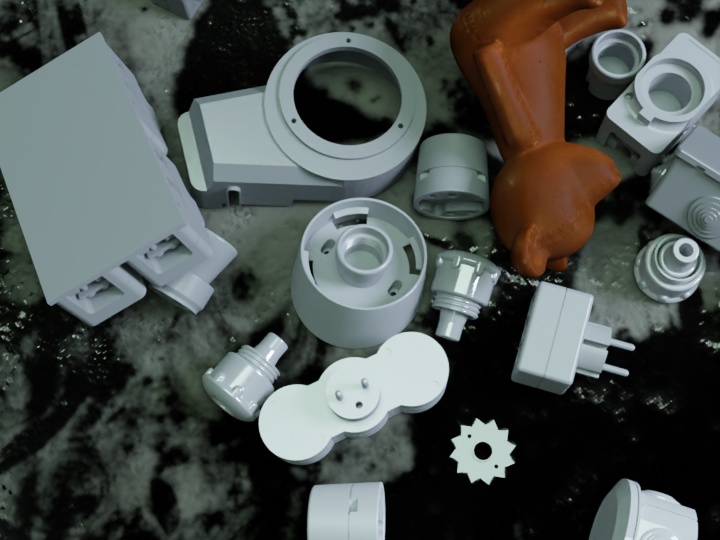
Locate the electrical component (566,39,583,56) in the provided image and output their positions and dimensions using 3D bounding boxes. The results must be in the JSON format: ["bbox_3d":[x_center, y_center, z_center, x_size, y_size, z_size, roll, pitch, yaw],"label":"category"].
[{"bbox_3d":[0.154,-0.184,0.822,0.044,0.044,0.065,41,85,12],"label":"electrical component"}]

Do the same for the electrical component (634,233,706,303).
[{"bbox_3d":[0.222,-0.006,0.758,0.048,0.062,0.048,-1,75,2],"label":"electrical component"}]

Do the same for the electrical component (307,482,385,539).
[{"bbox_3d":[-0.009,0.171,0.726,0.047,0.055,0.055,0,75,6],"label":"electrical component"}]

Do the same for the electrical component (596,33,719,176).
[{"bbox_3d":[0.225,-0.123,0.793,0.050,0.055,0.089,42,80,12],"label":"electrical component"}]

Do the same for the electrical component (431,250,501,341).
[{"bbox_3d":[0.071,0.019,0.769,0.048,0.048,0.062,16,83,7],"label":"electrical component"}]

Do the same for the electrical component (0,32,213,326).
[{"bbox_3d":[-0.189,-0.064,0.771,0.105,0.060,0.186,-30,61,4],"label":"electrical component"}]

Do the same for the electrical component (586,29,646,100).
[{"bbox_3d":[0.190,-0.153,0.808,0.040,0.046,0.040,-1,75,3],"label":"electrical component"}]

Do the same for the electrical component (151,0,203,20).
[{"bbox_3d":[-0.150,-0.257,0.852,0.076,0.047,0.083,27,78,8],"label":"electrical component"}]

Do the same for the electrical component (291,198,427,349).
[{"bbox_3d":[0.000,0.000,0.779,0.099,0.064,0.099,2,63,-4],"label":"electrical component"}]

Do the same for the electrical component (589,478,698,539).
[{"bbox_3d":[0.181,0.181,0.701,0.051,0.080,0.080,18,76,2],"label":"electrical component"}]

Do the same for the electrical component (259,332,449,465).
[{"bbox_3d":[-0.004,0.086,0.738,0.138,0.073,0.052,-25,75,-4],"label":"electrical component"}]

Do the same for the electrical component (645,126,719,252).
[{"bbox_3d":[0.254,-0.051,0.753,0.100,0.100,0.048,35,119,12],"label":"electrical component"}]

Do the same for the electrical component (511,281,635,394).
[{"bbox_3d":[0.153,0.053,0.753,0.077,0.047,0.065,16,76,7],"label":"electrical component"}]

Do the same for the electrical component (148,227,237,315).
[{"bbox_3d":[-0.122,-0.001,0.782,0.045,0.045,0.055,29,78,10],"label":"electrical component"}]

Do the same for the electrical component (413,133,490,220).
[{"bbox_3d":[0.068,-0.068,0.787,0.055,0.055,0.047,2,71,3],"label":"electrical component"}]

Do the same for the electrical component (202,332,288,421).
[{"bbox_3d":[-0.077,0.072,0.761,0.048,0.048,0.062,37,73,12],"label":"electrical component"}]
